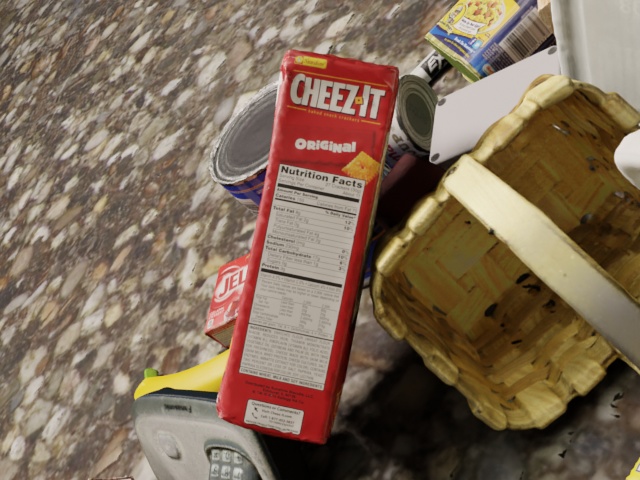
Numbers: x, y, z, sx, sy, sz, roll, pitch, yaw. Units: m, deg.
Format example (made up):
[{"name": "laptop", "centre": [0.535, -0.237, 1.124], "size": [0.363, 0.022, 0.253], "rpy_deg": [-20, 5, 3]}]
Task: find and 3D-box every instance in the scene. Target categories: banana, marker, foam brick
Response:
[{"name": "banana", "centre": [-0.090, 0.107, 0.860], "size": [0.198, 0.037, 0.069], "rpy_deg": [-21, 43, 36]}, {"name": "marker", "centre": [0.105, -0.160, 0.931], "size": [0.121, 0.020, 0.020], "rpy_deg": [-44, 32, 6]}, {"name": "foam brick", "centre": [0.080, -0.014, 0.752], "size": [0.051, 0.078, 0.053], "rpy_deg": [-49, 32, -5]}]

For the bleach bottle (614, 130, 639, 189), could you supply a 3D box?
[{"name": "bleach bottle", "centre": [0.241, -0.120, 0.481], "size": [0.251, 0.068, 0.103], "rpy_deg": [-58, 27, -3]}]

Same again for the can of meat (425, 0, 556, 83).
[{"name": "can of meat", "centre": [0.142, -0.168, 0.862], "size": [0.084, 0.057, 0.102], "rpy_deg": [-45, 32, 8]}]

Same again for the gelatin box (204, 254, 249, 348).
[{"name": "gelatin box", "centre": [-0.052, 0.042, 0.891], "size": [0.089, 0.030, 0.073], "rpy_deg": [-24, 40, 33]}]

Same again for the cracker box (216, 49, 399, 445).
[{"name": "cracker box", "centre": [-0.004, 0.001, 0.660], "size": [0.164, 0.072, 0.214], "rpy_deg": [-38, -41, -86]}]

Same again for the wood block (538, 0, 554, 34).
[{"name": "wood block", "centre": [0.221, -0.225, 0.799], "size": [0.091, 0.090, 0.206], "rpy_deg": [-25, 39, 33]}]

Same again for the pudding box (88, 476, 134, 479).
[{"name": "pudding box", "centre": [-0.143, 0.235, 0.751], "size": [0.114, 0.039, 0.090], "rpy_deg": [46, 126, 56]}]

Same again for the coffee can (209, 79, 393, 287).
[{"name": "coffee can", "centre": [-0.001, -0.042, 0.817], "size": [0.103, 0.140, 0.103], "rpy_deg": [-31, 36, 25]}]

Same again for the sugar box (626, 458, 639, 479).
[{"name": "sugar box", "centre": [0.212, 0.067, 0.474], "size": [0.176, 0.093, 0.048], "rpy_deg": [-51, 30, -18]}]

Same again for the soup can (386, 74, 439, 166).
[{"name": "soup can", "centre": [0.044, -0.090, 0.884], "size": [0.102, 0.068, 0.068], "rpy_deg": [-17, 43, 38]}]
